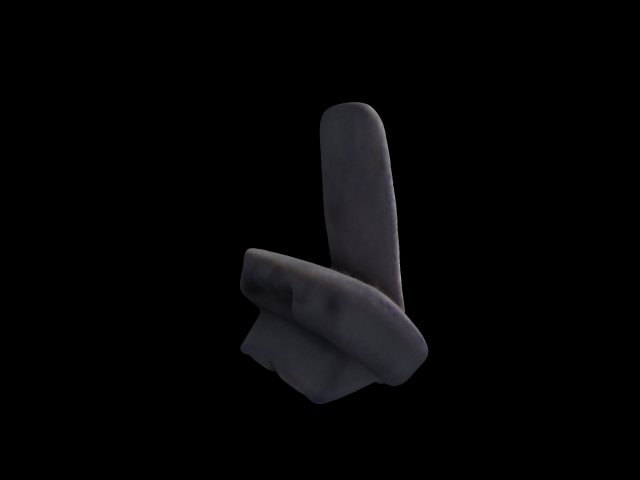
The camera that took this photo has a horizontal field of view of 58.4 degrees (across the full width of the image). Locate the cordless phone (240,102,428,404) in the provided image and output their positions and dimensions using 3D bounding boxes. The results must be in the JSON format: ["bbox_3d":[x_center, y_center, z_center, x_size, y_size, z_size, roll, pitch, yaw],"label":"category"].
[{"bbox_3d":[0.004,0.001,0.400,0.094,0.185,0.147,-8,13,-39],"label":"cordless phone"}]
